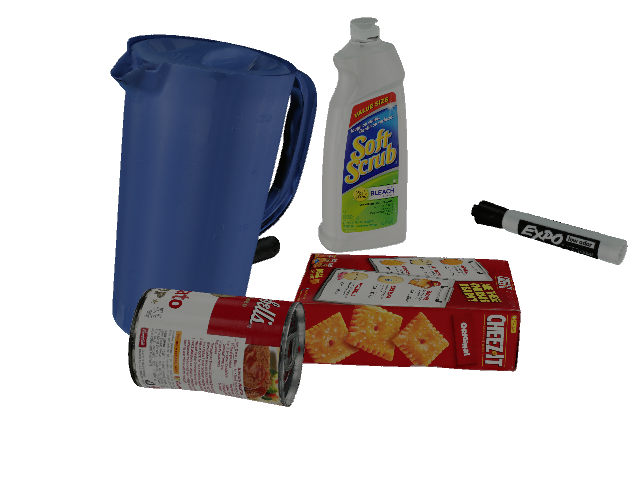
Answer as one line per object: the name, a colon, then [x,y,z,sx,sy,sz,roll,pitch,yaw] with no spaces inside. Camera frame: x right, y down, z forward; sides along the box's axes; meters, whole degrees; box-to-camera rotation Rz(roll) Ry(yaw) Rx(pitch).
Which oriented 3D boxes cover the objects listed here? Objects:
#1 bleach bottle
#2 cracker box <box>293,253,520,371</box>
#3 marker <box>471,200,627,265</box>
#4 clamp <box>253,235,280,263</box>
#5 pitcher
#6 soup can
bleach bottle: [0.044,-0.115,1.166,0.102,0.251,0.068,-8,25,-9]
cracker box: [0.086,0.070,1.074,0.214,0.072,0.164,2,16,5]
marker: [0.168,-0.008,0.798,0.121,0.020,0.020,19,10,32]
clamp: [-0.127,0.029,1.213,0.120,0.039,0.171,0,30,31]
pitcher: [-0.095,-0.040,0.874,0.149,0.243,0.145,11,20,3]
soup can: [-0.066,0.069,0.695,0.102,0.068,0.068,5,1,10]
